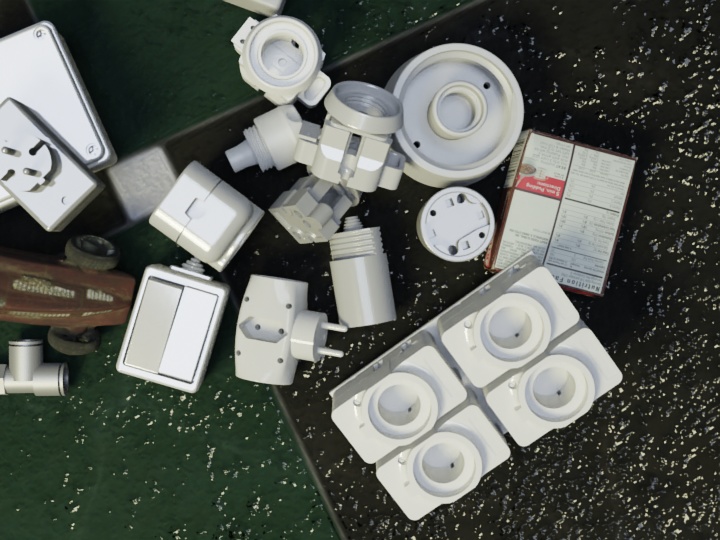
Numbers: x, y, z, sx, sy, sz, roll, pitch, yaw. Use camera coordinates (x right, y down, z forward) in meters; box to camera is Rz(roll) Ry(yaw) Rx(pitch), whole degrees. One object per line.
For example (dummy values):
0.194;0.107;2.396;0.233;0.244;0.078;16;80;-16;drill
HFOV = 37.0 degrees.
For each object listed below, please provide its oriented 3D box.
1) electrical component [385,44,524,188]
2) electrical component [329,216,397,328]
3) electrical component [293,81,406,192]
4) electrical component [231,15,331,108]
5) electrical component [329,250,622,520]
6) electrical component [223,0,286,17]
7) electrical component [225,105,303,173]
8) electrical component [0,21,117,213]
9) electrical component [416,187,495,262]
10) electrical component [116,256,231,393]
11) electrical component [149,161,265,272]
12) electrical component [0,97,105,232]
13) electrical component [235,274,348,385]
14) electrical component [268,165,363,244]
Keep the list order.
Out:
0.070;-0.116;0.801;0.108;0.060;0.108;0;91;-4;electrical component
0.000;0.000;0.808;0.043;0.043;0.081;-9;91;-4;electrical component
-0.002;-0.096;0.760;0.078;0.058;0.057;17;123;-4;electrical component
-0.057;-0.155;0.793;0.078;0.057;0.058;38;89;-4;electrical component
0.083;0.086;0.788;0.186;0.060;0.105;-36;99;6;electrical component
-0.070;-0.227;0.781;0.047;0.077;0.065;19;90;-4;electrical component
-0.069;-0.093;0.801;0.062;0.043;0.043;-26;93;-2;electrical component
-0.249;-0.108;0.781;0.109;0.056;0.108;-24;93;-3;electrical component
0.070;-0.034;0.810;0.055;0.047;0.055;0;91;-4;electrical component
-0.135;0.036;0.790;0.062;0.061;0.096;17;90;-4;electrical component
-0.108;-0.038;0.773;0.059;0.095;0.053;36;89;-4;electrical component
-0.221;-0.070;0.716;0.047;0.076;0.083;-45;95;-2;electrical component
-0.049;0.047;0.800;0.079;0.043;0.077;9;91;14;electrical component
-0.030;-0.053;0.797;0.048;0.066;0.055;48;67;-21;electrical component
